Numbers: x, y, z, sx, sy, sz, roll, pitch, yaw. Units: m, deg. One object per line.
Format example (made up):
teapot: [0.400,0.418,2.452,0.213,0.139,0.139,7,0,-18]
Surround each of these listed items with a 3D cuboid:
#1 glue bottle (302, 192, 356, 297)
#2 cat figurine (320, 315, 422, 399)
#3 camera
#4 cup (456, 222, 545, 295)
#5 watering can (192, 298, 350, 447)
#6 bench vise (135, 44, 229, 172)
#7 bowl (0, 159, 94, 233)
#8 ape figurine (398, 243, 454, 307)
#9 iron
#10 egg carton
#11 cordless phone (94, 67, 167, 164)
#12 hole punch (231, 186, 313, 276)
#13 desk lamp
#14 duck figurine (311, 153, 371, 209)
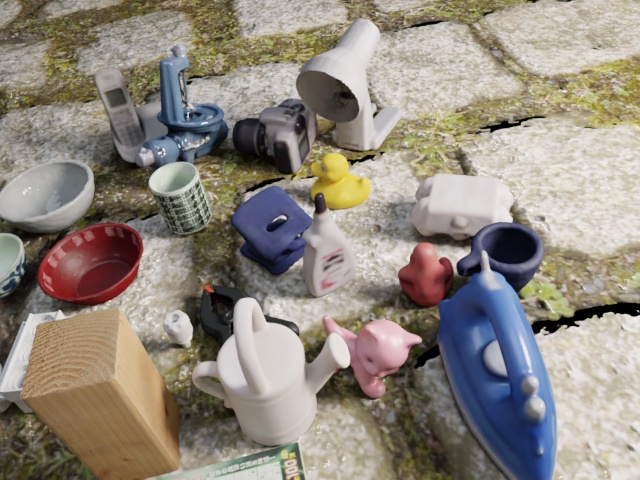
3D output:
glue bottle: [0.007,0.003,0.790,0.078,0.173,0.037,-29,48,-19]
cat figurine: [0.056,0.128,0.695,0.127,0.118,0.067,21,52,27]
camera: [-0.086,-0.208,1.069,0.136,0.101,0.143,8,47,17]
cup: [0.236,0.042,0.768,0.118,0.095,0.091,-19,45,-9]
watering can: [-0.057,0.140,0.648,0.173,0.194,0.100,-22,46,-12]
bench vise: [-0.248,-0.217,1.020,0.121,0.220,0.207,4,46,13]
bowl: [-0.470,-0.065,1.008,0.167,0.075,0.167,-5,45,5]
ape figurine: [0.146,0.040,0.787,0.077,0.092,0.076,-1,45,9]
iron: [0.211,0.140,0.640,0.118,0.142,0.258,-10,44,0]
egg carton: [0.217,-0.047,0.879,0.150,0.069,0.107,6,47,15]
cordless phone: [-0.336,-0.247,1.090,0.148,0.185,0.094,-21,46,-11]
hole punch: [-0.067,-0.018,0.881,0.100,0.091,0.109,29,56,33]
desk lamp: [0.057,-0.266,1.023,0.117,0.214,0.203,17,50,25]
duck figurine: [0.032,-0.105,0.956,0.104,0.086,0.077,6,47,15]
